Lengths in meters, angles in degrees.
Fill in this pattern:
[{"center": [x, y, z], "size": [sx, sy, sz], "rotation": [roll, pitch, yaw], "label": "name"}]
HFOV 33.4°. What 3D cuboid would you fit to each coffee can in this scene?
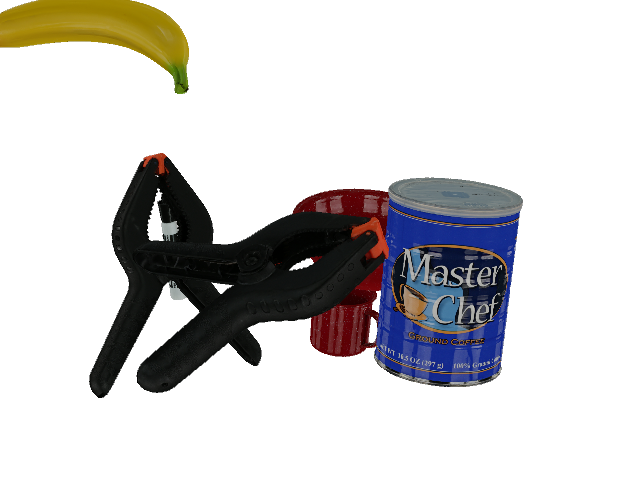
[{"center": [0.098, 0.030, 0.835], "size": [0.103, 0.140, 0.103], "rotation": [4, 16, -1], "label": "coffee can"}]

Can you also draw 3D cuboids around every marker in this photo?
[{"center": [-0.163, 0.008, 1.177], "size": [0.020, 0.121, 0.020], "rotation": [-4, 22, 2], "label": "marker"}]

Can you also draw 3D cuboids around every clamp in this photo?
[{"center": [-0.126, 0.029, 0.947], "size": [0.164, 0.210, 0.036], "rotation": [0, -2, -34], "label": "clamp"}, {"center": [-0.042, 0.032, 0.658], "size": [0.171, 0.120, 0.039], "rotation": [-14, -40, 14], "label": "clamp"}]

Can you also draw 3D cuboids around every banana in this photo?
[{"center": [-0.183, -0.170, 0.864], "size": [0.198, 0.069, 0.037], "rotation": [14, -39, 18], "label": "banana"}]

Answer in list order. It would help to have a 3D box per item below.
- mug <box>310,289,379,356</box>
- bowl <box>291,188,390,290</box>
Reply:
[{"center": [0.038, 0.111, 1.466], "size": [0.117, 0.081, 0.093], "rotation": [17, 25, 30], "label": "mug"}, {"center": [0.049, 0.005, 1.076], "size": [0.162, 0.055, 0.162], "rotation": [5, 27, -3], "label": "bowl"}]
